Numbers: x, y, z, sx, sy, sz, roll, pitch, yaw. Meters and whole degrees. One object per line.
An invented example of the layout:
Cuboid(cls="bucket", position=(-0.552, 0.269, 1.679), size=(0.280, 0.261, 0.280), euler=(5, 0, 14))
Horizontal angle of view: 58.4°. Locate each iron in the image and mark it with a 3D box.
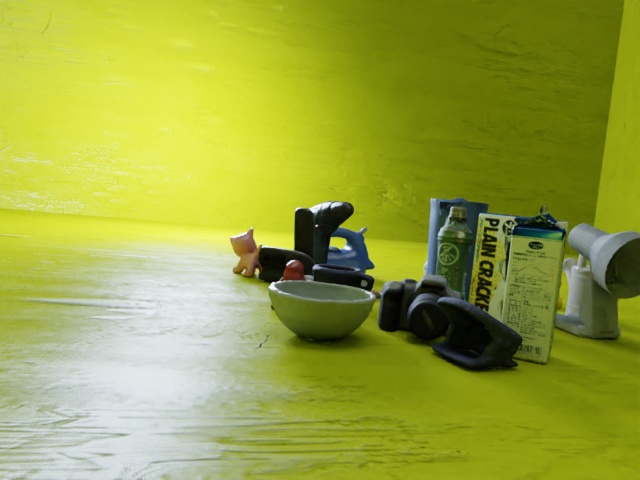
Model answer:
Cuboid(cls="iron", position=(0.023, 0.027, 1.574), size=(0.259, 0.141, 0.118), euler=(4, 5, -26))

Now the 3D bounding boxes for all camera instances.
Cuboid(cls="camera", position=(0.168, 0.110, 0.955), size=(0.143, 0.101, 0.137), euler=(7, 5, 13))

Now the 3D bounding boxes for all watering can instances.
Cuboid(cls="watering can", position=(0.604, 0.082, 1.274), size=(0.101, 0.194, 0.172), euler=(2, 6, -37))

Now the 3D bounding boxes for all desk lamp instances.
Cuboid(cls="desk lamp", position=(0.533, 0.079, 1.097), size=(0.118, 0.213, 0.203), euler=(4, 5, -14))

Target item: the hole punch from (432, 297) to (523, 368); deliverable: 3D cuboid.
Cuboid(cls="hole punch", position=(0.227, 0.131, 0.828), size=(0.101, 0.091, 0.108), euler=(4, 5, -25))

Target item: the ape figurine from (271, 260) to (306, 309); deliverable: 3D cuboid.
Cuboid(cls="ape figurine", position=(-0.053, 0.083, 1.072), size=(0.077, 0.092, 0.076), euler=(8, 5, 31))

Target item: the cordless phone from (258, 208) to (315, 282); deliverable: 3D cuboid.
Cuboid(cls="cordless phone", position=(-0.072, 0.012, 1.360), size=(0.147, 0.185, 0.094), euler=(8, 5, 28))

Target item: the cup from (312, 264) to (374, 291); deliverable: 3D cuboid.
Cuboid(cls="cup", position=(0.040, 0.096, 1.006), size=(0.117, 0.095, 0.092), euler=(8, 5, 31))

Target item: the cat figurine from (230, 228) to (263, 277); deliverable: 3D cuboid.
Cuboid(cls="cat figurine", position=(-0.180, 0.029, 1.450), size=(0.067, 0.118, 0.127), euler=(2, 6, -37))

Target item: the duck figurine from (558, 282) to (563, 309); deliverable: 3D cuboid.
Cuboid(cls="duck figurine", position=(0.551, 0.119, 1.423), size=(0.104, 0.086, 0.078), euler=(9, 6, 38))

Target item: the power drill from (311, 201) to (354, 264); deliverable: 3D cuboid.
Cuboid(cls="power drill", position=(0.013, 0.005, 1.412), size=(0.076, 0.208, 0.229), euler=(3, 5, -27))

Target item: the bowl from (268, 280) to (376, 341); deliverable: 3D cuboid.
Cuboid(cls="bowl", position=(0.001, 0.112, 0.882), size=(0.167, 0.075, 0.167), euler=(6, 4, 0))

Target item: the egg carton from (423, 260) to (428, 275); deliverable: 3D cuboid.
Cuboid(cls="egg carton", position=(0.377, 0.093, 1.653), size=(0.150, 0.069, 0.107), euler=(5, 4, -7))
